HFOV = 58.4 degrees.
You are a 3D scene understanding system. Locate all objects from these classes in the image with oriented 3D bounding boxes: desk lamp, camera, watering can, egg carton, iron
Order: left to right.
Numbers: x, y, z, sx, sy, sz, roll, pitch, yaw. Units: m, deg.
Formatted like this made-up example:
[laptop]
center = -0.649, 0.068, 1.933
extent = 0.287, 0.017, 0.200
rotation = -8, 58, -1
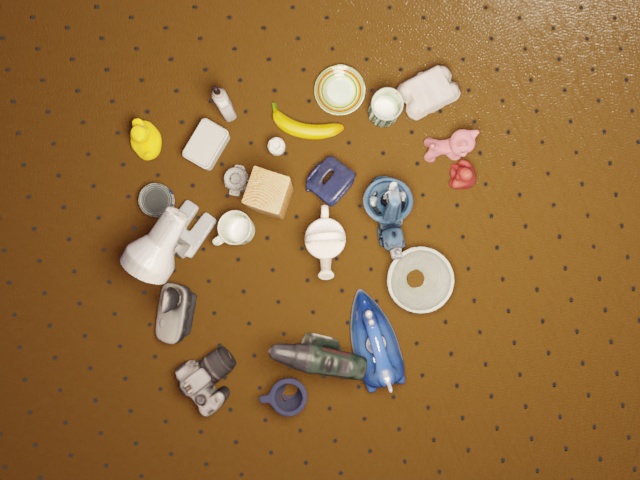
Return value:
[desk lamp]
center = -0.360, -0.001, 1.365
extent = 0.118, 0.213, 0.203
rotation = 34, 88, 0
[camera]
center = -0.268, 0.341, 1.414
extent = 0.137, 0.100, 0.143
rotation = -38, 89, -2
[watering can]
center = 0.015, 0.005, 1.383
extent = 0.101, 0.194, 0.173
rotation = -23, 89, -1
[iron]
center = 0.135, 0.248, 1.405
extent = 0.118, 0.141, 0.258
rotation = -16, 89, -1
[egg carton]
center = 0.275, -0.378, 1.461
extent = 0.150, 0.069, 0.107
rotation = -28, 89, -2

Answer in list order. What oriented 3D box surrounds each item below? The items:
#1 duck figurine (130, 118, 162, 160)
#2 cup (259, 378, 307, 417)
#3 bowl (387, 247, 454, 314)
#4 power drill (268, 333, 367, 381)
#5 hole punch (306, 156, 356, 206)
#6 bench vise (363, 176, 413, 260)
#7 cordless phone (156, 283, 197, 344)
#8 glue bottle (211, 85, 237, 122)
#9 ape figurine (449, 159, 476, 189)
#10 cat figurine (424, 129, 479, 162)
[duck figurine]
center = -0.444, -0.255, 1.434
extent = 0.077, 0.086, 0.105
rotation = -14, 89, -1
[cup]
center = -0.090, 0.383, 1.420
extent = 0.117, 0.095, 0.092
rotation = -6, 88, -1
[bowl]
center = 0.248, 0.100, 1.445
extent = 0.167, 0.074, 0.167
rotation = 0, 88, -1
[power drill]
center = -0.005, 0.277, 1.368
extent = 0.229, 0.208, 0.076
rotation = 12, 88, -1
[hole punch]
center = 0.024, -0.148, 1.438
extent = 0.101, 0.091, 0.109
rotation = 39, 88, 0
[bench vise]
center = 0.182, -0.064, 1.375
extent = 0.121, 0.219, 0.207
rotation = -27, 89, -1
[cordless phone]
center = -0.364, 0.180, 1.375
extent = 0.094, 0.185, 0.148
rotation = 6, 88, -1
[glue bottle]
center = -0.241, -0.344, 1.397
extent = 0.037, 0.173, 0.078
rotation = -28, 89, -1
[ape figurine]
center = 0.362, -0.163, 1.445
extent = 0.076, 0.092, 0.078
rotation = 42, 88, 0
[cat figurine]
center = 0.331, -0.240, 1.434
extent = 0.128, 0.117, 0.067
rotation = -6, 88, -1
